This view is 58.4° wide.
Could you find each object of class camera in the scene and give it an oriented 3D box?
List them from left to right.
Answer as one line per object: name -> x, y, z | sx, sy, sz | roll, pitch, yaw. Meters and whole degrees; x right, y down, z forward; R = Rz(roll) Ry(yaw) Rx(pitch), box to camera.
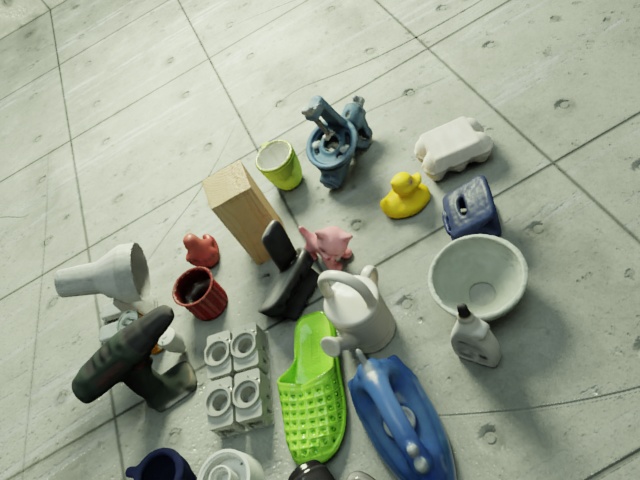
camera -> 0.018, 0.389, 0.856 | 0.143, 0.101, 0.136 | -38, 50, -6

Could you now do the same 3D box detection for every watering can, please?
watering can -> 0.057, 0.117, 0.974 | 0.100, 0.195, 0.173 | -9, 53, 18

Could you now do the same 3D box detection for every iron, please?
iron -> 0.124, 0.281, 0.860 | 0.118, 0.142, 0.257 | -32, 50, 0

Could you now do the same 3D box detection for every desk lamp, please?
desk lamp -> -0.422, 0.110, 1.180 | 0.203, 0.214, 0.118 | -19, 51, 10

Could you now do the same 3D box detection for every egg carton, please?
egg carton -> 0.273, -0.190, 1.182 | 0.150, 0.070, 0.107 | -24, 50, 6

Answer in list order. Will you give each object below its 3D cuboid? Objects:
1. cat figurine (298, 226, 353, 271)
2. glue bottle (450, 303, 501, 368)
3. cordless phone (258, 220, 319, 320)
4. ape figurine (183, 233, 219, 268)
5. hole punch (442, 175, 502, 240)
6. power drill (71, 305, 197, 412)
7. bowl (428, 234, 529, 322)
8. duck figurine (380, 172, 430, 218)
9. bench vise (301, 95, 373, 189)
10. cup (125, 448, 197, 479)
cat figurine -> 0.010, 0.004, 1.127 | 0.127, 0.118, 0.067 | 23, 68, 35
glue bottle -> 0.235, 0.143, 0.891 | 0.077, 0.174, 0.037 | 16, 64, 32
cordless phone -> -0.085, 0.057, 1.087 | 0.093, 0.186, 0.148 | 11, 62, 30
ape figurine -> -0.267, 0.016, 1.259 | 0.078, 0.092, 0.076 | -38, 50, -6
hole punch -> 0.277, -0.052, 1.067 | 0.101, 0.091, 0.108 | -15, 52, 13
power drill -> -0.320, 0.230, 1.051 | 0.229, 0.209, 0.075 | -35, 50, -3
bowl -> 0.274, 0.077, 0.985 | 0.167, 0.075, 0.167 | -12, 52, 16
duck figurine -> 0.166, -0.098, 1.153 | 0.104, 0.086, 0.077 | -27, 50, 4
bench vise -> 0.025, -0.248, 1.236 | 0.121, 0.220, 0.207 | -3, 55, 22
cup -> -0.262, 0.409, 0.970 | 0.117, 0.095, 0.092 | -3, 55, 22
